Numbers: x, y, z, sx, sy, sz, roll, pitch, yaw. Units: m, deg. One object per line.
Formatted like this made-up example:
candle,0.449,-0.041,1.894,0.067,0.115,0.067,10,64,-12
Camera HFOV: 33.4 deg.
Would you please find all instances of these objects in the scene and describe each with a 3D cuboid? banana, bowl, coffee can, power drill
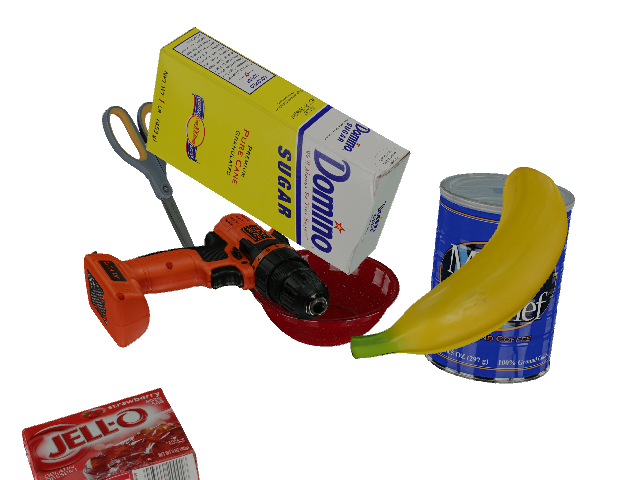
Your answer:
banana,0.094,0.007,0.576,0.070,0.037,0.197,15,36,32
bowl,0.004,0.068,1.162,0.162,0.055,0.162,1,27,-1
coffee can,0.138,0.027,0.838,0.103,0.140,0.103,4,17,-1
power drill,-0.105,0.039,0.959,0.187,0.057,0.185,-13,26,-26

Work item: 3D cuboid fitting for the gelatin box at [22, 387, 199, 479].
gelatin box,-0.124,0.126,0.626,0.089,0.030,0.073,-14,27,-18

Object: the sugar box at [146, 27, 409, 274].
sugar box,-0.033,-0.060,0.721,0.176,0.093,0.048,33,46,17

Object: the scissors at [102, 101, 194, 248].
scissors,-0.171,-0.073,1.209,0.016,0.201,0.096,-20,21,43
